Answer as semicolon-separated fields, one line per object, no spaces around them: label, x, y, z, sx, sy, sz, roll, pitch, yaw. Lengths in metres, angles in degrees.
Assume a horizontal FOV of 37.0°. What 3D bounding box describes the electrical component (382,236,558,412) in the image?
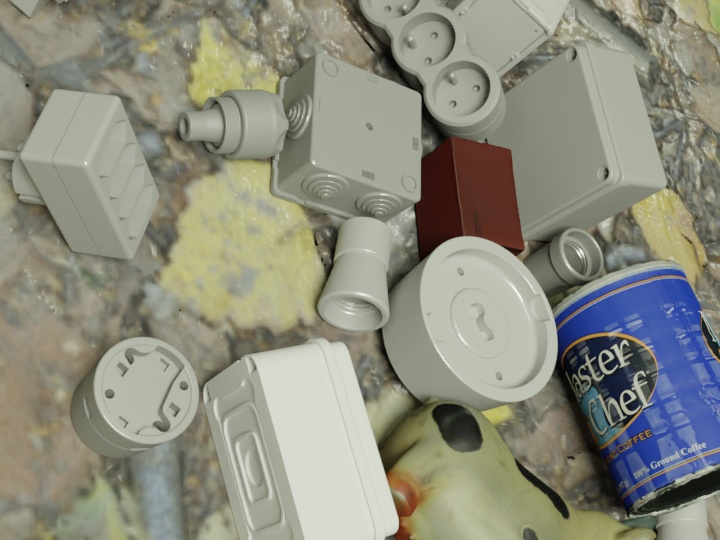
electrical component;0.064;0.040;0.679;0.108;0.060;0.108;17;58;-29

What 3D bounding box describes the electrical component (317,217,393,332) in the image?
electrical component;0.000;0.000;0.669;0.044;0.044;0.065;25;52;-22

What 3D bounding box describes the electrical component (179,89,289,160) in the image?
electrical component;-0.079;-0.088;0.654;0.062;0.043;0.043;-7;73;-34

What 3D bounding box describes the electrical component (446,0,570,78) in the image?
electrical component;0.108;-0.193;0.792;0.062;0.096;0.061;39;53;-13

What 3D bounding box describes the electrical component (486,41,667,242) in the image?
electrical component;0.149;-0.087;0.764;0.056;0.109;0.108;3;68;-36

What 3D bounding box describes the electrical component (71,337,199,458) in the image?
electrical component;-0.118;0.068;0.554;0.055;0.047;0.055;14;62;-28

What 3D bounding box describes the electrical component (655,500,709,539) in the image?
electrical component;0.220;0.180;0.734;0.044;0.044;0.065;22;54;-24

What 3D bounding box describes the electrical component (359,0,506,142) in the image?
electrical component;0.054;-0.149;0.761;0.138;0.052;0.074;58;5;17

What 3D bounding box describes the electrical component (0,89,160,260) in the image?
electrical component;-0.158;-0.052;0.571;0.076;0.083;0.047;8;57;12

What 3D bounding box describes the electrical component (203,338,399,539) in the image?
electrical component;-0.033;0.100;0.577;0.057;0.078;0.113;-8;74;-33

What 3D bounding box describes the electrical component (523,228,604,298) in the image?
electrical component;0.142;-0.003;0.761;0.040;0.046;0.040;14;62;-28

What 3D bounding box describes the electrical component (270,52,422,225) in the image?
electrical component;-0.006;-0.084;0.698;0.100;0.048;0.099;17;62;-30

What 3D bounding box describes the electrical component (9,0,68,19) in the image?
electrical component;-0.140;-0.227;0.584;0.060;0.186;0.105;41;52;-12
